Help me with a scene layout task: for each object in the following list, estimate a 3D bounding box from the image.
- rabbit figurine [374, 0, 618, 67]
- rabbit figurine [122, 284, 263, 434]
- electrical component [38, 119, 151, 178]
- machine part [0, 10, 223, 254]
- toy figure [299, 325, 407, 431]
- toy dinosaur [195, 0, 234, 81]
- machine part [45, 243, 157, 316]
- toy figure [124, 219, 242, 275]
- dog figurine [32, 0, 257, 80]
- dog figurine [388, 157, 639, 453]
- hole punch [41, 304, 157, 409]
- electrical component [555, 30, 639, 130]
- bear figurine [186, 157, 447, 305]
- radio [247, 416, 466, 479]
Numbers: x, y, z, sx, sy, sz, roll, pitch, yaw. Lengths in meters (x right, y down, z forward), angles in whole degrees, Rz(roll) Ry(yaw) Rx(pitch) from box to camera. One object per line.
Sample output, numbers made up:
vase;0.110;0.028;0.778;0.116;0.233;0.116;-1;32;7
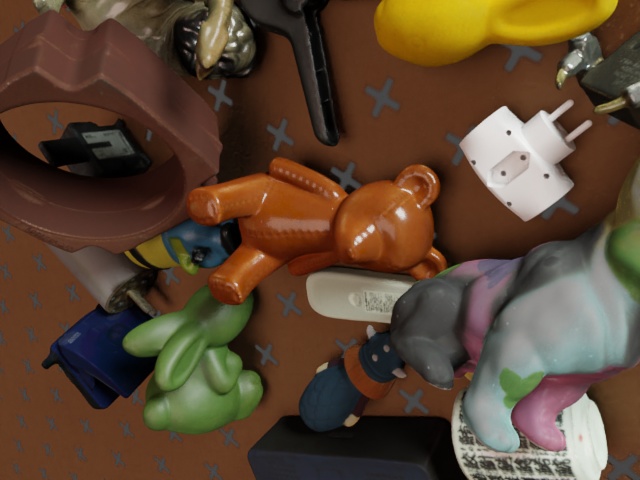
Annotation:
rabbit figurine;0.109;-0.186;0.343;0.162;0.122;0.173;34;118;0
rabbit figurine;-0.140;0.119;0.607;0.121;0.159;0.170;28;105;33
electrical component;-0.262;-0.093;0.613;0.075;0.119;0.048;52;126;4
machine part;-0.208;-0.083;0.484;0.201;0.201;0.087;-24;53;21
toy figure;0.036;0.137;0.539;0.064;0.058;0.154;43;121;-1
toy dinosaur;-0.128;-0.344;0.407;0.199;0.105;0.471;-15;84;62
machine part;-0.297;0.011;0.698;0.243;0.079;0.079;44;125;13
toy figure;-0.153;-0.004;0.598;0.180;0.082;0.089;3;111;29
dog figurine;-0.156;-0.227;0.520;0.191;0.121;0.172;-9;105;21
dog figurine;0.166;0.028;0.373;0.219;0.108;0.192;-58;37;10
hole punch;-0.264;0.140;0.695;0.092;0.142;0.115;-23;107;38
electrical component;0.194;-0.103;0.326;0.045;0.102;0.078;37;114;-27
bear figurine;0.001;-0.004;0.469;0.196;0.132;0.120;12;121;36
radio;0.040;0.264;0.574;0.230;0.073;0.131;-13;101;37
